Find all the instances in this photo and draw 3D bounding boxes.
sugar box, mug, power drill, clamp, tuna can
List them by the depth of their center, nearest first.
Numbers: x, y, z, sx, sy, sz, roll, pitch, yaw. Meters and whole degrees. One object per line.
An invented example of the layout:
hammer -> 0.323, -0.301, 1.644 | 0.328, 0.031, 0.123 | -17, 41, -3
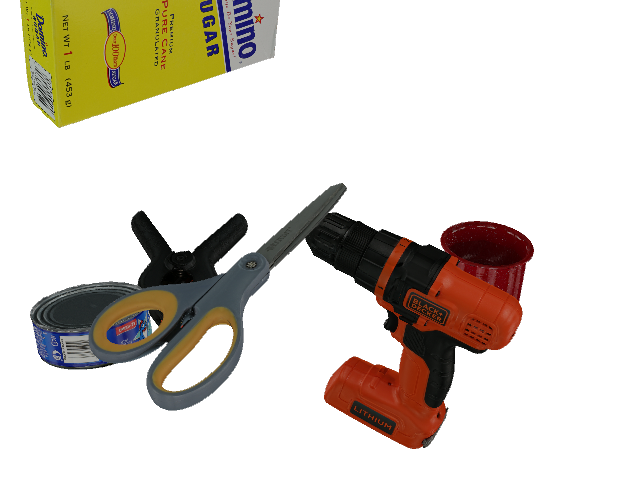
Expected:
sugar box -> -0.104, -0.144, 0.690 | 0.175, 0.093, 0.048 | -24, 48, -32
tuna can -> -0.168, 0.062, 0.787 | 0.086, 0.034, 0.086 | -4, 20, 1
power drill -> 0.057, 0.077, 0.884 | 0.184, 0.188, 0.057 | 28, 46, 14
clamp -> -0.148, 0.025, 1.065 | 0.120, 0.039, 0.171 | 3, 38, 11
mug -> 0.161, 0.032, 1.094 | 0.093, 0.081, 0.117 | -6, 31, -15

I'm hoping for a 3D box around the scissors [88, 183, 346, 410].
scissors -> -0.061, 0.019, 0.625 | 0.096, 0.016, 0.201 | 10, 42, 17
